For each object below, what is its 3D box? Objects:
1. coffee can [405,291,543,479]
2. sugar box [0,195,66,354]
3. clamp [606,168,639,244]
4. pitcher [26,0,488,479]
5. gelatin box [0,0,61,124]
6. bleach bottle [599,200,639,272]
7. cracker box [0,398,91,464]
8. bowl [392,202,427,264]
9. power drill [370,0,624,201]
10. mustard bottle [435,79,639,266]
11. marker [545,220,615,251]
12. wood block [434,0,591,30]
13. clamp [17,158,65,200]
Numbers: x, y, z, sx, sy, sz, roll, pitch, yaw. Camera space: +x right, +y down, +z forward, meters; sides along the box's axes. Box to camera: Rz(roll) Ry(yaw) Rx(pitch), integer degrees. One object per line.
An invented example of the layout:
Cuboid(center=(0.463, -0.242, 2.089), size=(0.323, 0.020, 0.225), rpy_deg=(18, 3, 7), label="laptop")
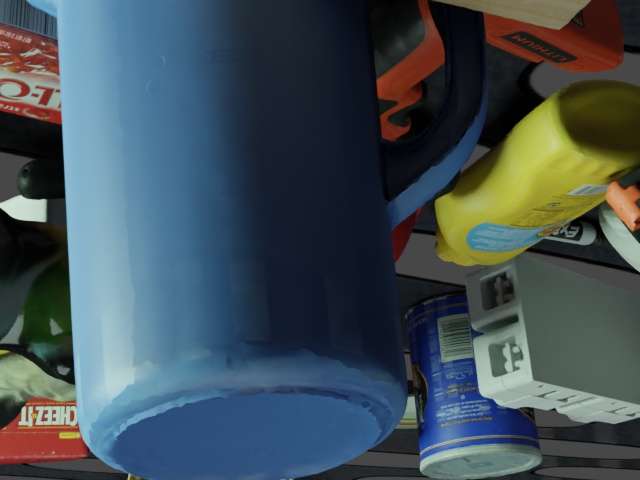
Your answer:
Cuboid(center=(0.131, 0.127, 0.924), size=(0.103, 0.140, 0.103), rpy_deg=(-3, 156, -2), label="coffee can")
Cuboid(center=(-0.235, 0.034, 0.717), size=(0.176, 0.093, 0.048), rpy_deg=(-15, 155, 24), label="sugar box")
Cuboid(center=(0.252, -0.019, 0.639), size=(0.209, 0.036, 0.165), rpy_deg=(-10, 138, -25), label="clamp")
Cuboid(center=(-0.025, -0.040, 0.401), size=(0.144, 0.243, 0.149), rpy_deg=(16, 143, -35), label="pitcher")
Cuboid(center=(-0.133, -0.088, 0.537), size=(0.089, 0.030, 0.073), rpy_deg=(12, 152, -31), label="gelatin box")
Cuboid(center=(0.267, 0.020, 0.758), size=(0.068, 0.103, 0.250), rpy_deg=(-49, 140, 12), label="bleach bottle")
Cuboid(center=(-0.282, 0.160, 0.957), size=(0.164, 0.072, 0.214), rpy_deg=(0, 171, -8), label="cracker box")
Cuboid(center=(-0.005, 0.001, 0.727), size=(0.162, 0.055, 0.162), rpy_deg=(-3, 156, -1), label="bowl")
Cuboid(center=(0.057, -0.080, 0.551), size=(0.184, 0.057, 0.188), rpy_deg=(15, 149, -40), label="power drill")
Cuboid(center=(0.128, -0.030, 0.672), size=(0.096, 0.058, 0.192), rpy_deg=(-6, 160, -29), label="mustard bottle")
Cuboid(center=(0.171, -0.008, 0.776), size=(0.120, 0.020, 0.020), rpy_deg=(9, 153, -27), label="marker")
Cuboid(center=(0.014, -0.149, 0.352), size=(0.205, 0.090, 0.091), rpy_deg=(8, 154, -23), label="wood block")
Cuboid(center=(-0.098, -0.039, 0.645), size=(0.120, 0.039, 0.172), rpy_deg=(17, 148, -41), label="clamp")
